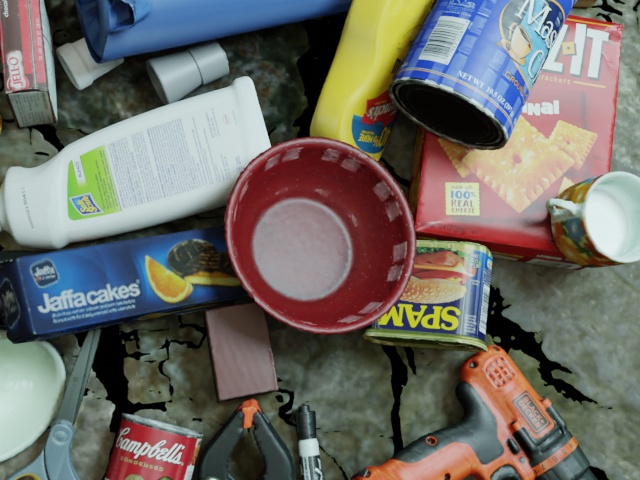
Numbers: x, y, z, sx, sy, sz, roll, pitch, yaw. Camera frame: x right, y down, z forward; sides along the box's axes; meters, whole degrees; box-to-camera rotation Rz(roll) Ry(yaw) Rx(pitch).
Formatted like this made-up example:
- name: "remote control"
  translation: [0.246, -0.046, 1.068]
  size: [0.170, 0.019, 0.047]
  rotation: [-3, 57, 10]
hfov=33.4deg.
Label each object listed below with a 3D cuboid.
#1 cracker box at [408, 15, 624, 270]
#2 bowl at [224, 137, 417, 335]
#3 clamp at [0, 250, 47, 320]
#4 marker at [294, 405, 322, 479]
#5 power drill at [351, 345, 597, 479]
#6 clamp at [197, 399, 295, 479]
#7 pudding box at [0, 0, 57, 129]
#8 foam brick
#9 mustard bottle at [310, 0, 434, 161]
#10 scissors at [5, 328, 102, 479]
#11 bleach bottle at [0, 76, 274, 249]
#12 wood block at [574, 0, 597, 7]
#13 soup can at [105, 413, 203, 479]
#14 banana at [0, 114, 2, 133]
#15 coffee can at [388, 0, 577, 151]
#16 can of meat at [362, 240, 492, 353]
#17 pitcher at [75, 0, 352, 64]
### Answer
- name: "cracker box"
  translation: [0.167, -0.092, 0.924]
  size: [0.164, 0.072, 0.213]
  rotation: [9, 80, -4]
- name: "bowl"
  translation: [-0.006, 0.001, 0.863]
  size: [0.162, 0.055, 0.162]
  rotation: [5, 74, -19]
- name: "clamp"
  translation: [-0.291, 0.037, 0.857]
  size: [0.209, 0.165, 0.036]
  rotation: [-12, 116, -27]
- name: "marker"
  translation: [-0.007, 0.199, 0.893]
  size: [0.020, 0.020, 0.121]
  rotation: [-6, 82, -6]
- name: "power drill"
  translation: [0.131, 0.203, 0.869]
  size: [0.187, 0.057, 0.184]
  rotation: [-31, 78, -23]
- name: "clamp"
  translation: [-0.071, 0.218, 0.866]
  size: [0.120, 0.039, 0.171]
  rotation: [-6, 93, -9]
- name: "pudding box"
  translation: [-0.240, -0.149, 0.877]
  size: [0.039, 0.113, 0.090]
  rotation: [-5, 82, -9]
- name: "foam brick"
  translation: [-0.067, 0.093, 0.886]
  size: [0.051, 0.053, 0.078]
  rotation: [-9, 82, -6]
- name: "mustard bottle"
  translation: [0.037, -0.121, 0.900]
  size: [0.058, 0.096, 0.192]
  rotation: [28, 106, 24]
- name: "scissors"
  translation: [-0.196, 0.173, 0.863]
  size: [0.096, 0.016, 0.202]
  rotation: [33, 93, -8]
- name: "bleach bottle"
  translation: [-0.167, -0.058, 0.896]
  size: [0.250, 0.068, 0.102]
  rotation: [-15, 82, -5]
- name: "wood block"
  translation: [0.153, -0.267, 0.940]
  size: [0.206, 0.091, 0.090]
  rotation: [3, 82, -5]
- name: "soup can"
  translation: [-0.140, 0.197, 0.857]
  size: [0.068, 0.068, 0.102]
  rotation: [15, 81, -3]
- name: "banana"
  translation: [-0.345, -0.038, 0.890]
  size: [0.197, 0.037, 0.069]
  rotation: [-29, 86, -8]
- name: "coffee can"
  translation: [0.130, -0.157, 0.844]
  size: [0.103, 0.103, 0.140]
  rotation: [27, 79, -1]
- name: "can of meat"
  translation: [0.091, 0.046, 0.892]
  size: [0.102, 0.057, 0.084]
  rotation: [2, 77, 24]
- name: "pitcher"
  translation: [-0.087, -0.236, 0.891]
  size: [0.242, 0.145, 0.149]
  rotation: [-12, 81, -19]
